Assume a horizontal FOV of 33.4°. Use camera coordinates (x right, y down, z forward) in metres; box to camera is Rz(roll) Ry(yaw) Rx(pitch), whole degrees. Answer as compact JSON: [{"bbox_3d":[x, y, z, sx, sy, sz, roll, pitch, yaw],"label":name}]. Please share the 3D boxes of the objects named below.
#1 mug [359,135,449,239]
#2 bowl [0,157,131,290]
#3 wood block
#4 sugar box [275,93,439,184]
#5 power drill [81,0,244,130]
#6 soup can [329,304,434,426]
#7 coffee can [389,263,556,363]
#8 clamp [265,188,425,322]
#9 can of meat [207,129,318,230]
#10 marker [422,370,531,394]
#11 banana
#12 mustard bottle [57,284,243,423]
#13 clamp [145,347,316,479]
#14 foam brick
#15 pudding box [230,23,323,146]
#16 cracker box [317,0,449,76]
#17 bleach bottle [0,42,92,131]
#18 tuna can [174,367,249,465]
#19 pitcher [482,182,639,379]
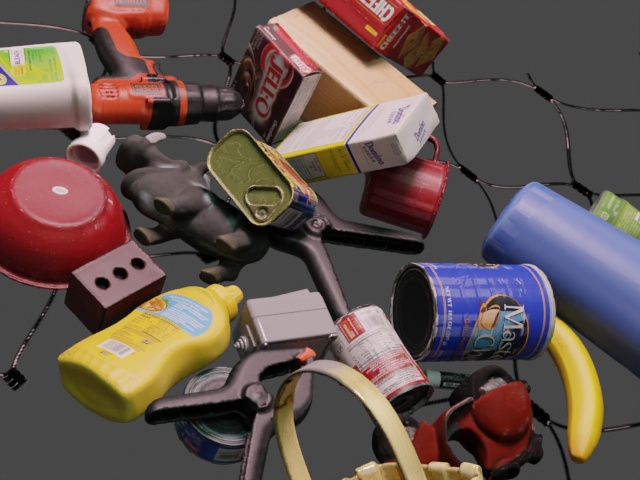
[{"bbox_3d":[0.097,-0.068,1.208,0.081,0.117,0.093,17,4,-1],"label":"mug"},{"bbox_3d":[-0.262,-0.030,1.054,0.162,0.055,0.162,12,46,-14],"label":"bowl"},{"bbox_3d":[0.025,-0.183,1.291,0.206,0.091,0.090,43,48,16],"label":"wood block"},{"bbox_3d":[0.036,-0.108,1.182,0.093,0.177,0.048,-52,126,-43],"label":"sugar box"},{"bbox_3d":[-0.194,-0.207,1.241,0.184,0.057,0.188,-2,51,-25],"label":"power drill"},{"bbox_3d":[0.057,0.122,1.046,0.068,0.069,0.102,-13,56,-32],"label":"soup can"},{"bbox_3d":[0.157,0.075,1.106,0.140,0.103,0.103,1,50,-22],"label":"coffee can"},{"bbox_3d":[-0.008,0.001,1.148,0.210,0.036,0.164,30,46,8],"label":"clamp"},{"bbox_3d":[-0.057,-0.058,1.096,0.102,0.057,0.083,50,11,18],"label":"can of meat"},{"bbox_3d":[0.162,0.149,1.101,0.121,0.020,0.020,8,48,-17],"label":"marker"},{"bbox_3d":[0.262,0.147,1.138,0.069,0.037,0.198,-13,53,-9],"label":"banana"},{"bbox_3d":[-0.141,0.092,0.988,0.096,0.058,0.191,18,36,34],"label":"mustard bottle"},{"bbox_3d":[-0.070,0.144,0.943,0.120,0.039,0.171,38,43,3],"label":"clamp"},{"bbox_3d":[-0.194,0.046,1.016,0.053,0.051,0.078,43,47,16],"label":"foam brick"},{"bbox_3d":[-0.054,-0.180,1.238,0.039,0.114,0.090,-20,60,-39],"label":"pudding box"},{"bbox_3d":[0.062,-0.297,1.353,0.164,0.072,0.213,43,12,16],"label":"cracker box"},{"bbox_3d":[-0.367,-0.150,1.096,0.250,0.068,0.102,-7,47,-16],"label":"bleach bottle"},{"bbox_3d":[-0.088,0.159,0.973,0.086,0.034,0.086,12,47,-13],"label":"tuna can"},{"bbox_3d":[0.309,0.042,1.199,0.243,0.149,0.144,36,61,14],"label":"pitcher"}]
